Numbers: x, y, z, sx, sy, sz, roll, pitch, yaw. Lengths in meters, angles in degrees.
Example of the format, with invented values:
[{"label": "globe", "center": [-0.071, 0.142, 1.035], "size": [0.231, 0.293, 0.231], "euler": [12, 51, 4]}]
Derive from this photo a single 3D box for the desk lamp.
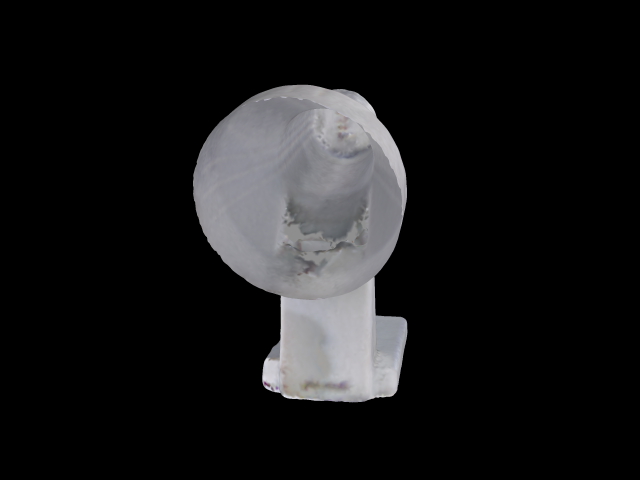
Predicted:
[{"label": "desk lamp", "center": [0.004, 0.001, 0.400], "size": [0.117, 0.213, 0.203], "euler": [2, 12, 12]}]
